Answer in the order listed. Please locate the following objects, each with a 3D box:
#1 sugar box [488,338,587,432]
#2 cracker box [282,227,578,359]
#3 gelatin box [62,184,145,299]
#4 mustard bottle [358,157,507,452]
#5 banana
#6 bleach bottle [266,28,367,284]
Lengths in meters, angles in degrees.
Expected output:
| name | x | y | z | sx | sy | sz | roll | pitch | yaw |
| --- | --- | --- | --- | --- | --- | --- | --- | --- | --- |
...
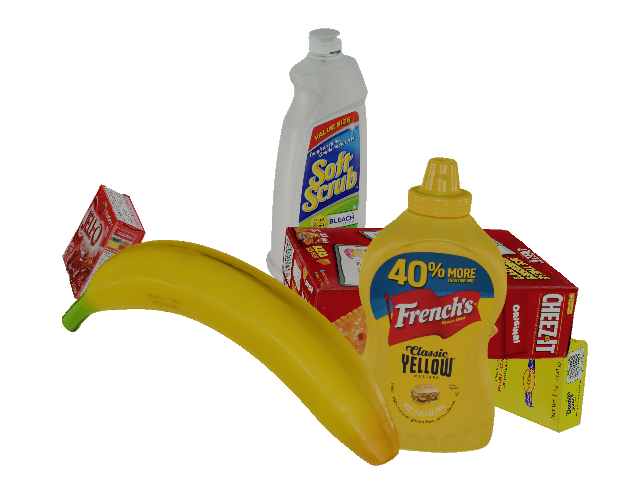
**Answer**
| name | x | y | z | sx | sy | sz | roll | pitch | yaw |
| --- | --- | --- | --- | --- | --- | --- | --- | --- | --- |
| sugar box | 0.199 | 0.131 | 1.147 | 0.048 | 0.093 | 0.177 | -10 | 18 | -43 |
| cracker box | 0.084 | 0.044 | 0.908 | 0.213 | 0.072 | 0.164 | 1 | 17 | -11 |
| gelatin box | -0.178 | 0.003 | 0.869 | 0.030 | 0.073 | 0.089 | 25 | 12 | -27 |
| mustard bottle | 0.072 | 0.041 | 0.700 | 0.096 | 0.192 | 0.058 | 5 | 15 | 5 |
| banana | -0.042 | 0.044 | 0.536 | 0.198 | 0.070 | 0.037 | 21 | 24 | 23 |
| bleach bottle | -0.004 | -0.083 | 1.057 | 0.102 | 0.251 | 0.068 | -10 | 28 | -19 |
